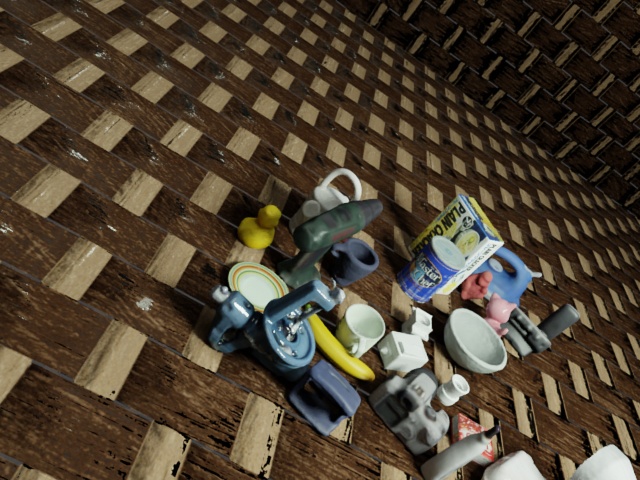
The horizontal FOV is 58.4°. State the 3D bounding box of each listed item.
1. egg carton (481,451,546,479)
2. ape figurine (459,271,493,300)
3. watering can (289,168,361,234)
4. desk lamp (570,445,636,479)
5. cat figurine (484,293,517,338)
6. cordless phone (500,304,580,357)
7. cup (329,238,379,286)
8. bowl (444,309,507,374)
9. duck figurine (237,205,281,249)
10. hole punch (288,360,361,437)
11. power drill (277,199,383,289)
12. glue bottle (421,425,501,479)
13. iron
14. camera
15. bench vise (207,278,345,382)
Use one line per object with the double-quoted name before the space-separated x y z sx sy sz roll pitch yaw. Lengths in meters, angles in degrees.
"egg carton" 0.372 0.469 1.092 0.151 0.069 0.107 -5 53 -47
"ape figurine" 0.425 0.117 1.541 0.078 0.092 0.076 35 33 -7
"watering can" 0.018 -0.073 1.275 0.101 0.193 0.173 35 33 -6
"desk lamp" 0.518 0.515 1.049 0.118 0.213 0.203 9 44 -38
"cat figurine" 0.443 0.200 1.438 0.067 0.117 0.128 30 34 -13
"cordless phone" 0.569 0.204 1.494 0.147 0.185 0.094 48 34 13
"cup" 0.057 0.053 1.255 0.118 0.095 0.091 19 38 -28
"bowl" 0.345 0.246 1.326 0.168 0.074 0.167 26 35 -20
"duck figurine" -0.119 -0.035 1.195 0.077 0.086 0.105 44 33 7
"hole punch" 0.017 0.256 0.977 0.108 0.091 0.101 44 33 8
"power drill" 0.011 0.004 1.163 0.075 0.208 0.230 49 34 15
"glue bottle" 0.254 0.369 1.001 0.078 0.173 0.037 2 48 -43
"iron" 0.485 0.069 1.612 0.258 0.141 0.119 39 33 -1
"camera" 0.188 0.303 1.081 0.143 0.100 0.137 48 34 13
"bench vise" -0.073 0.129 0.923 0.208 0.219 0.121 21 37 -25
